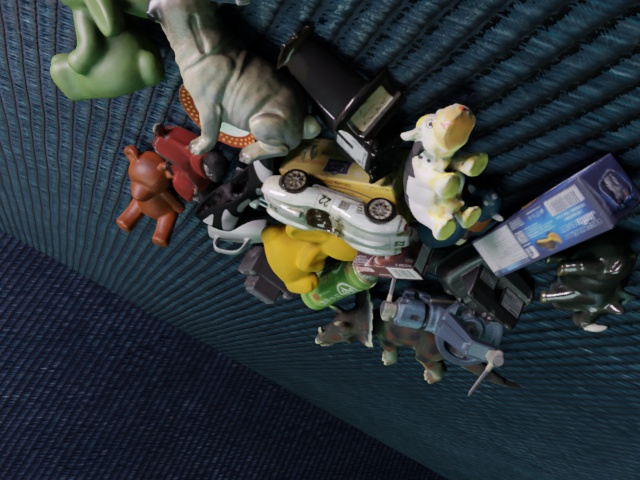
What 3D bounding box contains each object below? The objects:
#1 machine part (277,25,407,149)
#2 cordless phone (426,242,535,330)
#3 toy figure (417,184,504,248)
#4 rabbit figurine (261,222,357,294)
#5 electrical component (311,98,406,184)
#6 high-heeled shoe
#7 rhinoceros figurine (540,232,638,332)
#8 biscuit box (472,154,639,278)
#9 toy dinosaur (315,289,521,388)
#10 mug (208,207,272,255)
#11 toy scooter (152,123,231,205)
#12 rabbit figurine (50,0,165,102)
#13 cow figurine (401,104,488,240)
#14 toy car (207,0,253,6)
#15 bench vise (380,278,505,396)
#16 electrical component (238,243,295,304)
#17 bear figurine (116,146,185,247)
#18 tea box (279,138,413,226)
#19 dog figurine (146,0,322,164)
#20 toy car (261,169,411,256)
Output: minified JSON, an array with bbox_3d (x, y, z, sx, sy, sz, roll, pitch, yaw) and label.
[{"bbox_3d":[0.020,-0.167,0.572,0.139,0.084,0.039,37,-179,-3],"label":"machine part"},{"bbox_3d":[0.223,0.063,0.844,0.146,0.088,0.184,38,166,-25],"label":"cordless phone"},{"bbox_3d":[0.181,-0.035,0.688,0.064,0.058,0.154,26,152,-13],"label":"toy figure"},{"bbox_3d":[-0.002,-0.003,0.910,0.173,0.122,0.162,-5,134,27],"label":"rabbit figurine"},{"bbox_3d":[0.043,-0.130,0.632,0.119,0.048,0.074,49,162,23],"label":"electrical component"},{"bbox_3d":[-0.127,-0.093,0.792,0.145,0.086,0.248,7,145,1],"label":"high-heeled shoe"},{"bbox_3d":[0.345,0.052,0.688,0.112,0.073,0.190,7,149,18],"label":"rhinoceros figurine"},{"bbox_3d":[0.259,-0.019,0.609,0.059,0.063,0.202,55,156,6],"label":"biscuit box"},{"bbox_3d":[0.197,0.191,1.074,0.405,0.131,0.192,9,152,22],"label":"toy dinosaur"},{"bbox_3d":[-0.148,-0.024,0.999,0.107,0.109,0.080,9,149,7],"label":"mug"},{"bbox_3d":[-0.220,-0.128,0.889,0.135,0.075,0.184,36,157,-5],"label":"toy scooter"},{"bbox_3d":[-0.261,-0.255,0.621,0.159,0.121,0.170,17,141,36],"label":"rabbit figurine"},{"bbox_3d":[0.129,-0.086,0.596,0.098,0.068,0.167,46,157,40],"label":"cow figurine"},{"bbox_3d":[-0.119,-0.272,0.475,0.161,0.109,0.103,22,-178,-18],"label":"toy car"},{"bbox_3d":[0.220,0.146,0.893,0.223,0.128,0.241,24,-173,-13],"label":"bench vise"},{"bbox_3d":[-0.090,0.055,1.055,0.114,0.134,0.058,36,155,-26],"label":"electrical component"},{"bbox_3d":[-0.326,-0.083,1.029,0.120,0.132,0.196,24,163,-2],"label":"bear figurine"},{"bbox_3d":[0.042,-0.078,0.727,0.170,0.068,0.098,11,151,30],"label":"tea box"},{"bbox_3d":[-0.088,-0.194,0.596,0.172,0.121,0.190,-2,137,2],"label":"dog figurine"},{"bbox_3d":[0.019,-0.032,0.687,0.202,0.056,0.073,21,154,16],"label":"toy car"}]
